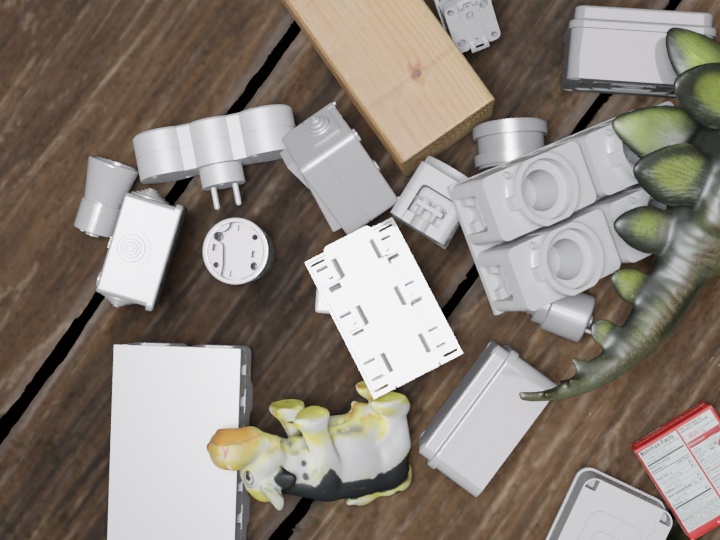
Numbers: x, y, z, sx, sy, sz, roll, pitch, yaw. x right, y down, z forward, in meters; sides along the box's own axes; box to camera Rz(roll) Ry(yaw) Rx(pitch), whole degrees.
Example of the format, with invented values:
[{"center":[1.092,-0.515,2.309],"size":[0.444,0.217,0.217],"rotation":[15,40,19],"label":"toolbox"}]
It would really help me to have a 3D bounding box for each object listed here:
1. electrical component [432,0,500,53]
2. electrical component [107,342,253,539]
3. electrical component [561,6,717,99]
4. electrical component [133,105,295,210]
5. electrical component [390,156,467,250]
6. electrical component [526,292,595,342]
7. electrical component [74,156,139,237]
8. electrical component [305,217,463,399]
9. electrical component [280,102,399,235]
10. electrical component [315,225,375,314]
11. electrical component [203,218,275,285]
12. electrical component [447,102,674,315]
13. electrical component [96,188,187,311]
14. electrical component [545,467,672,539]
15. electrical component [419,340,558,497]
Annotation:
[{"center":[0.085,-0.213,0.880],"size":[0.042,0.063,0.081],"rotation":[-21,129,6],"label":"electrical component"},{"center":[-0.149,0.156,0.902],"size":[0.105,0.060,0.186],"rotation":[2,89,6],"label":"electrical component"},{"center":[0.222,-0.174,0.866],"size":[0.113,0.078,0.057],"rotation":[5,92,6],"label":"electrical component"},{"center":[-0.118,-0.089,0.909],"size":[0.138,0.052,0.073],"rotation":[-11,88,5],"label":"electrical component"},{"center":[0.063,-0.055,0.872],"size":[0.050,0.089,0.055],"rotation":[32,92,5],"label":"electrical component"},{"center":[0.157,0.030,0.886],"size":[0.078,0.040,0.040],"rotation":[21,91,6],"label":"electrical component"},{"center":[-0.221,-0.061,0.925],"size":[0.044,0.044,0.065],"rotation":[19,95,6],"label":"electrical component"},{"center":[0.018,0.029,0.838],"size":[0.079,0.063,0.121],"rotation":[-27,84,1],"label":"electrical component"},{"center":[-0.022,-0.084,0.873],"size":[0.061,0.061,0.096],"rotation":[-34,129,3],"label":"electrical component"},{"center":[0.000,0.000,0.899],"size":[0.066,0.047,0.076],"rotation":[4,87,5],"label":"electrical component"},{"center":[-0.100,-0.015,0.908],"size":[0.055,0.047,0.055],"rotation":[0,89,6],"label":"electrical component"},{"center":[0.175,-0.050,0.829],"size":[0.186,0.060,0.105],"rotation":[-24,97,-23],"label":"electrical component"},{"center":[-0.181,-0.017,0.892],"size":[0.048,0.100,0.099],"rotation":[17,90,-7],"label":"electrical component"},{"center":[0.193,0.226,0.869],"size":[0.078,0.057,0.113],"rotation":[25,91,6],"label":"electrical component"},{"center":[0.101,0.117,0.871],"size":[0.057,0.078,0.113],"rotation":[36,92,2],"label":"electrical component"}]
